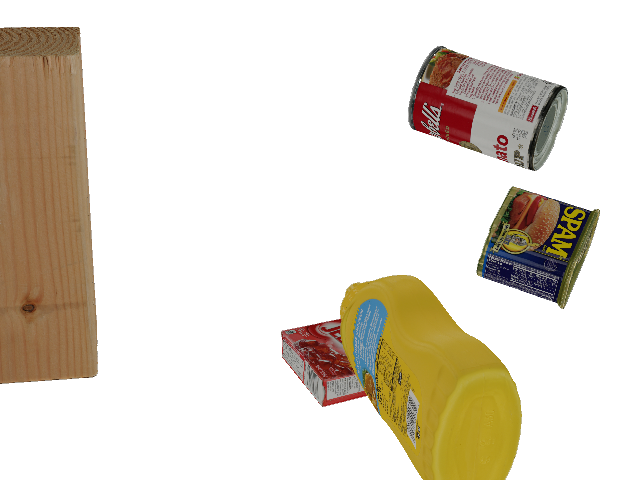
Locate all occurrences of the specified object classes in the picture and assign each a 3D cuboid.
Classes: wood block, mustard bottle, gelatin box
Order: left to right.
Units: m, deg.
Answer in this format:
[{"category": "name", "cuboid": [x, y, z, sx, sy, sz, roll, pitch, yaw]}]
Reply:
[{"category": "wood block", "cuboid": [-0.190, -0.023, 0.667, 0.090, 0.206, 0.090, -3, 22, -11]}, {"category": "gelatin box", "cuboid": [0.016, 0.099, 0.896, 0.073, 0.030, 0.089, -10, 27, -22]}, {"category": "mustard bottle", "cuboid": [0.057, 0.077, 0.682, 0.058, 0.096, 0.192, -9, 27, -18]}]

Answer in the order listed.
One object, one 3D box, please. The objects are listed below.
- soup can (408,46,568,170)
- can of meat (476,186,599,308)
[{"category": "soup can", "cuboid": [0.127, -0.100, 0.808, 0.102, 0.068, 0.068, 22, 9, 22]}, {"category": "can of meat", "cuboid": [0.199, 0.003, 0.976, 0.084, 0.057, 0.102, 19, 48, 17]}]
